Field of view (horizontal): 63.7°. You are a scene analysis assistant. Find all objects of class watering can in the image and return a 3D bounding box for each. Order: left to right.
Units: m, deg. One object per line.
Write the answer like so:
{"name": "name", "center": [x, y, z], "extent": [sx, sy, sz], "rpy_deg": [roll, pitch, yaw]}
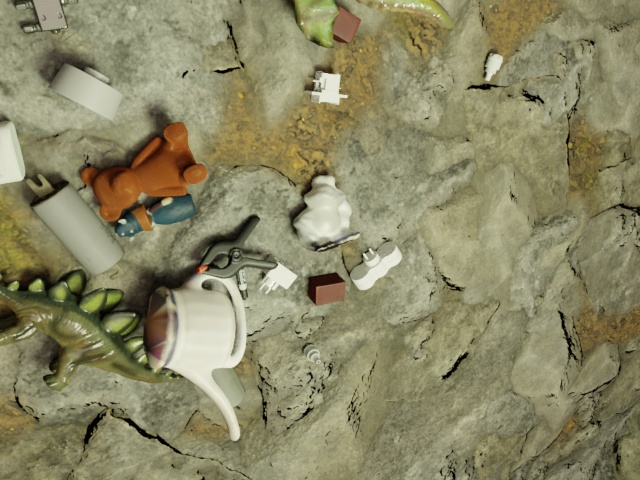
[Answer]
{"name": "watering can", "center": [-0.238, 0.219, 1.022], "extent": [0.223, 0.103, 0.353], "rpy_deg": [13, 65, -42]}

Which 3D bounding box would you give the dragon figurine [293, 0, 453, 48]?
{"name": "dragon figurine", "center": [0.049, -0.463, 0.956], "extent": [0.407, 0.123, 0.243], "rpy_deg": [39, 87, -14]}

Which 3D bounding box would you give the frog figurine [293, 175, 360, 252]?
{"name": "frog figurine", "center": [0.003, -0.057, 1.142], "extent": [0.138, 0.121, 0.160], "rpy_deg": [-19, 81, -9]}
